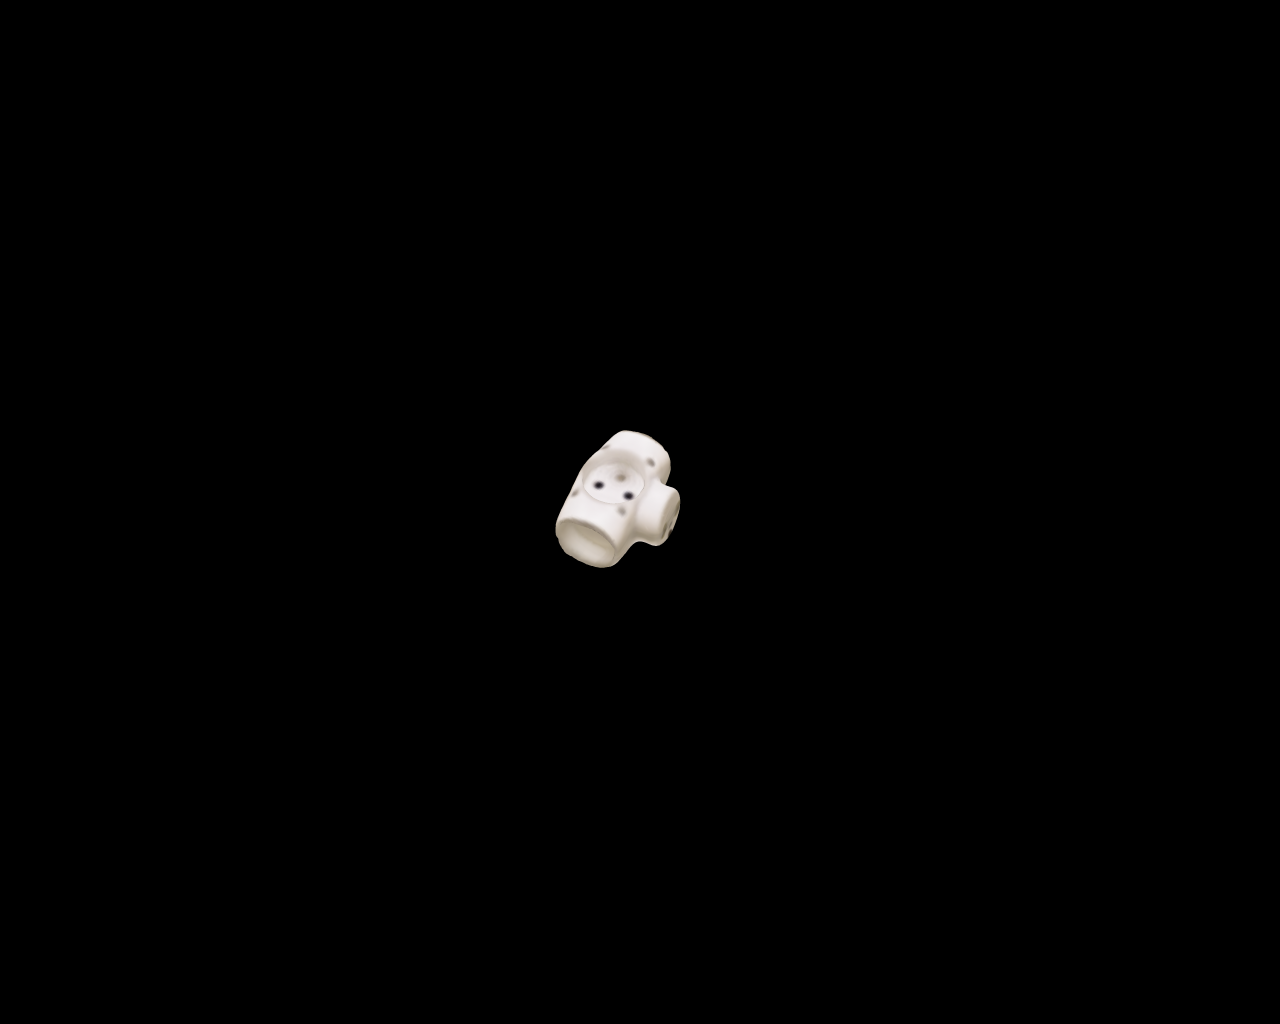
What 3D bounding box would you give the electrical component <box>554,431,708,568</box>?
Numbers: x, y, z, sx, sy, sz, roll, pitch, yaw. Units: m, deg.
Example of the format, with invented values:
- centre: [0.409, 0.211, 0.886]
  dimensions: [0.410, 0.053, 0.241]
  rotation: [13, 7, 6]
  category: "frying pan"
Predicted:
- centre: [0.001, -0.003, 0.650]
  dimensions: [0.079, 0.077, 0.044]
  rotation: [21, -36, 16]
  category: "electrical component"
